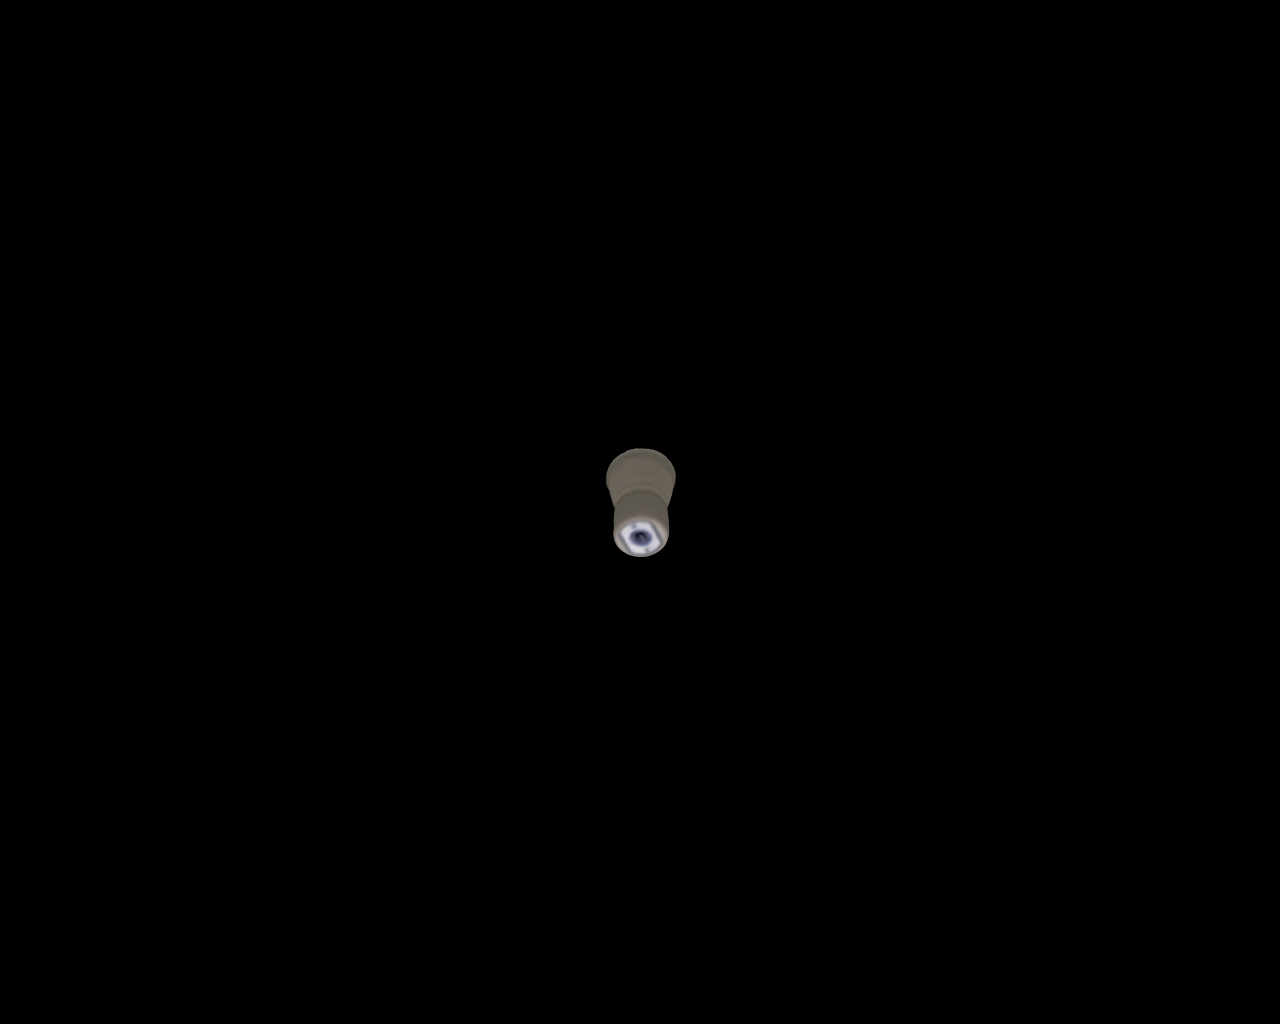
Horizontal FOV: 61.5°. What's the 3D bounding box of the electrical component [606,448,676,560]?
[{"bbox_3d":[0.001,-0.003,0.650,0.044,0.044,0.065,0,39,0],"label":"electrical component"}]
